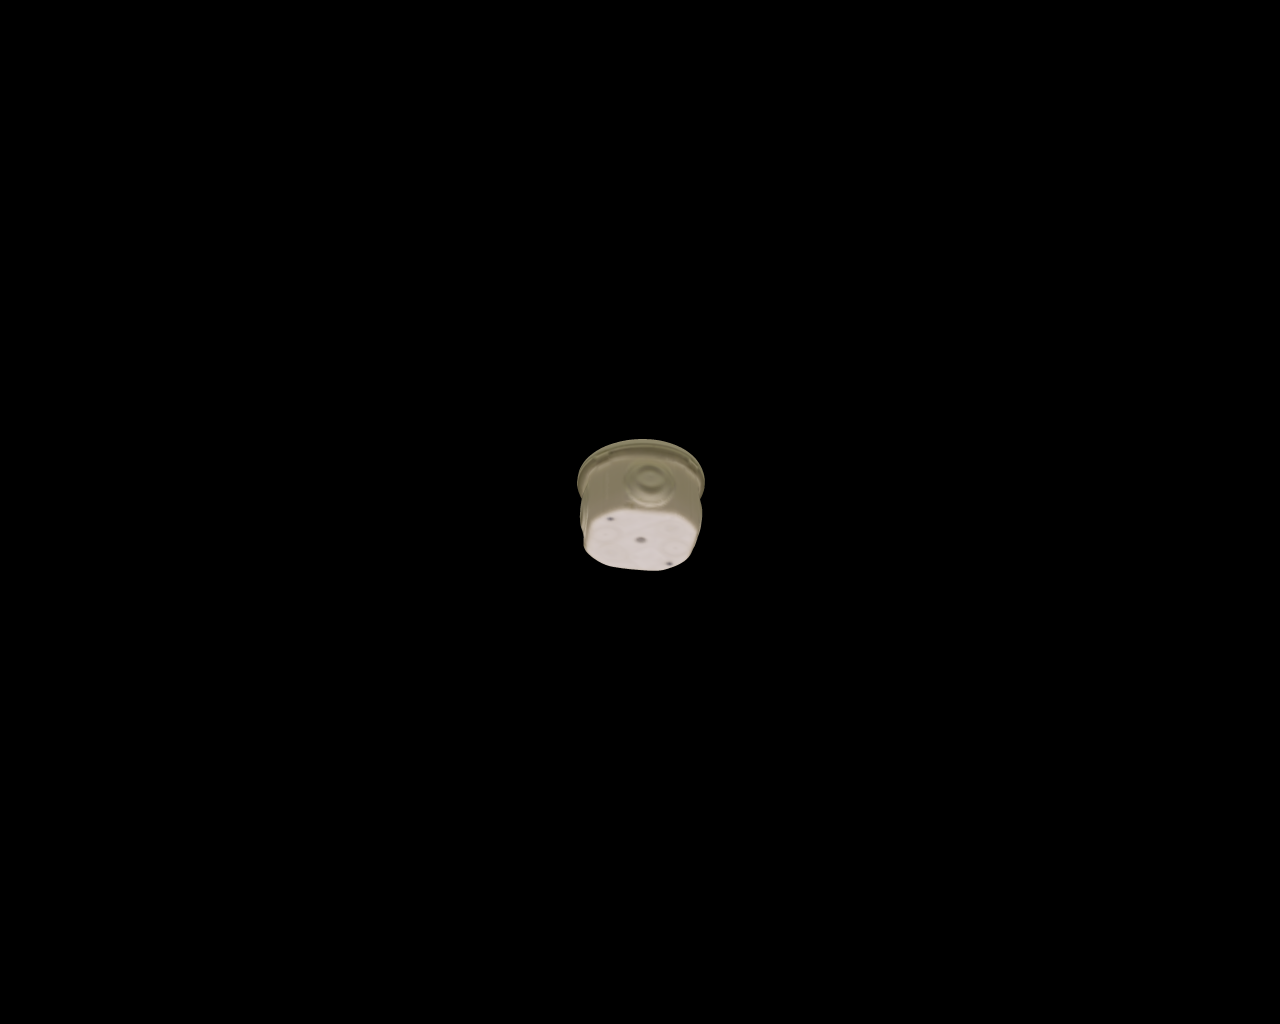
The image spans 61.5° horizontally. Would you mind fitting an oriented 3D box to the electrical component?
[{"bbox_3d":[0.001,-0.003,0.650,0.080,0.051,0.080,0,-35,0],"label":"electrical component"}]
